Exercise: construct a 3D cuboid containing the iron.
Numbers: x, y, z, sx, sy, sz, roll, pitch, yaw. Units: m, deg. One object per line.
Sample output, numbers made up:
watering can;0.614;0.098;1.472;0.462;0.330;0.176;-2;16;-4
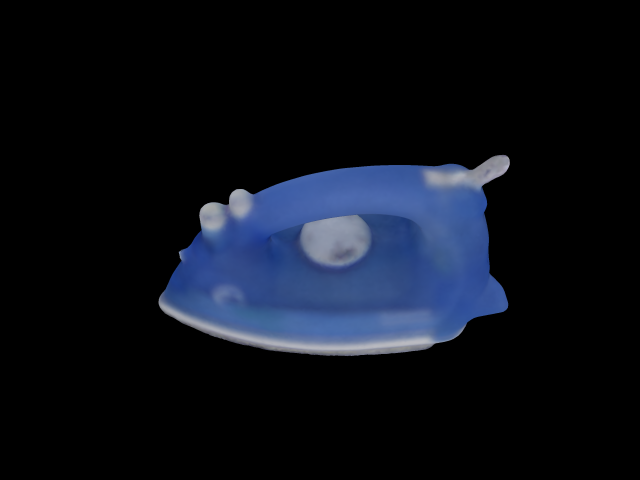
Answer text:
iron;0.004;0.001;0.400;0.258;0.141;0.118;-5;53;-4
